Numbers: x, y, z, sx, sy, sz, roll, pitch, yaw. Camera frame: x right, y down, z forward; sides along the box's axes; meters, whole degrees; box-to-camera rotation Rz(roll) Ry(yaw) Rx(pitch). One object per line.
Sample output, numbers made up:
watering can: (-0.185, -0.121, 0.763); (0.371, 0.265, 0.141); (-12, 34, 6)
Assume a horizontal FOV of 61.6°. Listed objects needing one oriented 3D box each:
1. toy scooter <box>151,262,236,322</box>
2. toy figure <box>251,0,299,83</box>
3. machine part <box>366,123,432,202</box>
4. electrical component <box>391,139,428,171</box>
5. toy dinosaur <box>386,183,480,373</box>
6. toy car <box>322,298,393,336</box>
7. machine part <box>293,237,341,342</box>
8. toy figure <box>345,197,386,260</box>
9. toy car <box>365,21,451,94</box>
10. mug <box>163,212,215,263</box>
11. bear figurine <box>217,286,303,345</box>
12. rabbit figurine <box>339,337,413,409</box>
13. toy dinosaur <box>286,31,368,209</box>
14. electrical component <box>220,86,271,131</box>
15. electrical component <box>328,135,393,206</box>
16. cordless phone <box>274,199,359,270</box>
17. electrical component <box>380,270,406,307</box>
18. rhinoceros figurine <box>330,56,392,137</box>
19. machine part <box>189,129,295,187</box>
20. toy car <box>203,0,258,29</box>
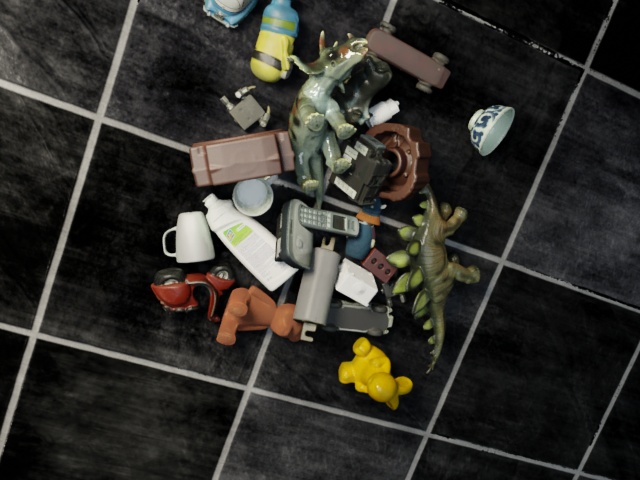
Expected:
toy scooter: (-0.279, 0.125, 1.201); (0.184, 0.075, 0.135); (-6, 105, -14)
toy figure: (-0.091, -0.417, 1.109); (0.089, 0.082, 0.180); (11, 109, 7)
machine part: (0.161, -0.170, 1.170); (0.056, 0.180, 0.179); (-8, 107, -44)
electrical component: (0.201, -0.173, 1.227); (0.075, 0.048, 0.119); (0, 100, -25)
toy dinosaur: (0.261, 0.077, 1.251); (0.198, 0.105, 0.470); (-18, 102, -20)
toy car: (0.080, 0.184, 1.290); (0.202, 0.056, 0.073); (8, 95, -13)
machine part: (-0.007, 0.107, 1.212); (0.079, 0.079, 0.243); (17, 75, -14)
toy figure: (0.104, -0.031, 1.244); (0.064, 0.058, 0.154); (20, 93, -20)
toy car: (0.190, -0.396, 1.178); (0.202, 0.053, 0.089); (25, 102, -11)
mug: (-0.287, -0.007, 1.172); (0.110, 0.081, 0.107); (-3, 94, 4)
bear figurine: (-0.120, 0.184, 1.218); (0.196, 0.132, 0.120); (23, 112, -9)
rabbit figurine: (0.135, 0.336, 1.274); (0.162, 0.173, 0.122); (40, 89, -12)
toy dinosaur: (-0.014, -0.236, 1.122); (0.131, 0.192, 0.404); (-6, 146, -19)
electrical component: (-0.152, -0.279, 1.145); (0.078, 0.045, 0.102); (-35, 106, -3)
electrical component: (0.090, -0.157, 1.164); (0.058, 0.115, 0.134); (-8, 131, -44)
cordless phone: (-0.002, -0.003, 1.173); (0.184, 0.088, 0.146); (9, 66, -17)
electrical component: (0.178, 0.114, 1.308); (0.063, 0.021, 0.094); (-18, 105, -6)
rhinoceros figurine: (0.080, -0.305, 1.148); (0.112, 0.073, 0.190); (49, 122, 11)
machine part: (-0.158, -0.169, 1.088); (0.201, 0.201, 0.087); (-10, 102, -8)
toy car: (-0.166, -0.509, 1.062); (0.109, 0.103, 0.161); (30, 94, -14)
